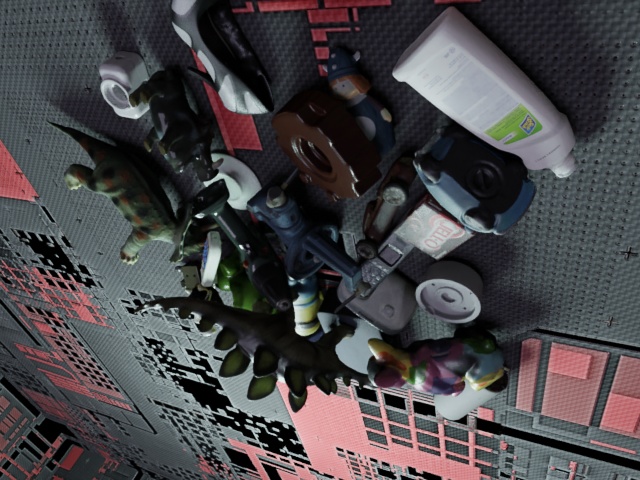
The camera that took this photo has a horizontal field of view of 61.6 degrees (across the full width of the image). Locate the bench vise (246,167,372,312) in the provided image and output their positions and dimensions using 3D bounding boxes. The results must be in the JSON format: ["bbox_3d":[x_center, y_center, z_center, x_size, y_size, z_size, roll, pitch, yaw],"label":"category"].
[{"bbox_3d":[-0.010,0.004,0.898,0.241,0.129,0.223,39,154,26],"label":"bench vise"}]

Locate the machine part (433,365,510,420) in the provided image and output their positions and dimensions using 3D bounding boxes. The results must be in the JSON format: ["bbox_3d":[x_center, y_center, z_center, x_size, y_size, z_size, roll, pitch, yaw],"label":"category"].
[{"bbox_3d":[0.298,0.298,1.079,0.079,0.079,0.243,28,141,2],"label":"machine part"}]

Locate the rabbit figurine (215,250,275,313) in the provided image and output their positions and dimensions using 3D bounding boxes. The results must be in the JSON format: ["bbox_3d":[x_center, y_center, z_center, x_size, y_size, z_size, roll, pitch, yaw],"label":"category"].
[{"bbox_3d":[-0.166,0.091,1.117,0.170,0.121,0.158,26,139,29],"label":"rabbit figurine"}]

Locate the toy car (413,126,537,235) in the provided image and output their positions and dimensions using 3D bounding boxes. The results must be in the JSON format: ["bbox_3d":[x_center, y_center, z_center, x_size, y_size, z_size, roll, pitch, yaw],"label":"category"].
[{"bbox_3d":[0.198,-0.074,0.733,0.162,0.109,0.103,36,165,4],"label":"toy car"}]

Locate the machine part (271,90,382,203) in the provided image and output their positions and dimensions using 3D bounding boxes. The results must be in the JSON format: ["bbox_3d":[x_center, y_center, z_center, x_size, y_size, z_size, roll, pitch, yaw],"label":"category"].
[{"bbox_3d":[0.006,-0.131,0.769,0.179,0.056,0.179,40,163,15],"label":"machine part"}]

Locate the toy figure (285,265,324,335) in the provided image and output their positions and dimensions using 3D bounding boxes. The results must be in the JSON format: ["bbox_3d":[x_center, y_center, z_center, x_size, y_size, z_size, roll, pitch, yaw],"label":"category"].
[{"bbox_3d":[-0.040,0.117,1.082,0.082,0.089,0.180,20,142,22],"label":"toy figure"}]

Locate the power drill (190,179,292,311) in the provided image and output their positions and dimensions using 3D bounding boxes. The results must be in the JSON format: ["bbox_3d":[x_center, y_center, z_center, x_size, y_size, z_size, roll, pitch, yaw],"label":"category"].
[{"bbox_3d":[-0.131,0.001,0.933,0.086,0.232,0.207,-40,119,3],"label":"power drill"}]

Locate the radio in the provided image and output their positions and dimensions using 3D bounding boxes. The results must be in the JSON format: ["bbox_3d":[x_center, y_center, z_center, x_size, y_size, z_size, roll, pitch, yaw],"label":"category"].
[{"bbox_3d":[0.092,0.203,1.108,0.131,0.073,0.229,2,134,29],"label":"radio"}]

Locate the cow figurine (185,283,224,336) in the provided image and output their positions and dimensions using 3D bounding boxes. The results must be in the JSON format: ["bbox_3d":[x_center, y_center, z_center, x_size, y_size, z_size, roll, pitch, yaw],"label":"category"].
[{"bbox_3d":[-0.245,0.126,1.134,0.167,0.068,0.098,28,139,62],"label":"cow figurine"}]

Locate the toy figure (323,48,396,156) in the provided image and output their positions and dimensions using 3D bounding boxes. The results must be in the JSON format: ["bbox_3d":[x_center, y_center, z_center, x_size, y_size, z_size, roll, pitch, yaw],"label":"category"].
[{"bbox_3d":[0.053,-0.187,0.734,0.064,0.058,0.154,-29,116,11],"label":"toy figure"}]

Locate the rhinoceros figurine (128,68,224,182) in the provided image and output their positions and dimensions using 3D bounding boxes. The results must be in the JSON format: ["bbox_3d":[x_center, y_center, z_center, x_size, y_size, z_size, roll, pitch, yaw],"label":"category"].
[{"bbox_3d":[-0.229,-0.180,0.877,0.073,0.112,0.190,6,125,50],"label":"rhinoceros figurine"}]

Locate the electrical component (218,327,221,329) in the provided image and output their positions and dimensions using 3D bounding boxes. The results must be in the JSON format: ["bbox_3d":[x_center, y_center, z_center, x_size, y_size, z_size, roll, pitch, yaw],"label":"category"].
[{"bbox_3d":[-0.144,0.190,1.202,0.058,0.115,0.134,-23,116,46],"label":"electrical component"}]

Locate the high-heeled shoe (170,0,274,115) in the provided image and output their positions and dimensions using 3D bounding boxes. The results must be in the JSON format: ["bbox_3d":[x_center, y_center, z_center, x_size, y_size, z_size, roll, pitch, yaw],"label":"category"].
[{"bbox_3d":[-0.117,-0.276,0.725,0.145,0.086,0.248,24,145,3],"label":"high-heeled shoe"}]

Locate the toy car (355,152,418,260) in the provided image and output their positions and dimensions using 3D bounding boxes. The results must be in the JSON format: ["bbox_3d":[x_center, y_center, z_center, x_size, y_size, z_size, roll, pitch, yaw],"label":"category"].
[{"bbox_3d":[0.100,-0.050,0.824,0.053,0.089,0.202,26,141,2],"label":"toy car"}]

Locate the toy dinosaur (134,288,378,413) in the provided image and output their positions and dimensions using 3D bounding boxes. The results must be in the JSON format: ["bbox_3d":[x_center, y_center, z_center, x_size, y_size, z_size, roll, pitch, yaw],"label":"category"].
[{"bbox_3d":[-0.086,0.182,0.958,0.471,0.199,0.105,27,130,-12],"label":"toy dinosaur"}]

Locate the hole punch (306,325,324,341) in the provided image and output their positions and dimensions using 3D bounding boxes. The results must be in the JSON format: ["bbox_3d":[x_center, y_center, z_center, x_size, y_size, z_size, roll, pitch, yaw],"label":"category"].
[{"bbox_3d":[-0.012,0.239,1.198,0.116,0.092,0.142,-11,122,34],"label":"hole punch"}]

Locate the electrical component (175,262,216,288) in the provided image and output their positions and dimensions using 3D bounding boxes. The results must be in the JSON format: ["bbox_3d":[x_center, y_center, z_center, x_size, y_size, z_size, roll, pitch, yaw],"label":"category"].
[{"bbox_3d":[-0.282,0.088,1.237,0.102,0.045,0.078,-11,97,35],"label":"electrical component"}]

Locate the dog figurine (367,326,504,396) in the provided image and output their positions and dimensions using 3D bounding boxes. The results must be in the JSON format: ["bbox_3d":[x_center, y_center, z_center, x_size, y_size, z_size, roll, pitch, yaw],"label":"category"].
[{"bbox_3d":[0.191,0.216,0.958,0.219,0.108,0.191,11,147,-30],"label":"dog figurine"}]

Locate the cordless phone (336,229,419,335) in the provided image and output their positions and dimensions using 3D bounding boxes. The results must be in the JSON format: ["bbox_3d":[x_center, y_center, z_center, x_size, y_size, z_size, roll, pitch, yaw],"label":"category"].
[{"bbox_3d":[0.131,0.066,0.943,0.146,0.089,0.184,35,124,-6],"label":"cordless phone"}]

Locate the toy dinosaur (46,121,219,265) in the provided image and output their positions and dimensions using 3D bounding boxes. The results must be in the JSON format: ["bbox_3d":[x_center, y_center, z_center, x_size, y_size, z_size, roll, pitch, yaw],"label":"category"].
[{"bbox_3d":[-0.360,-0.091,1.044,0.192,0.131,0.404,-24,113,31],"label":"toy dinosaur"}]
